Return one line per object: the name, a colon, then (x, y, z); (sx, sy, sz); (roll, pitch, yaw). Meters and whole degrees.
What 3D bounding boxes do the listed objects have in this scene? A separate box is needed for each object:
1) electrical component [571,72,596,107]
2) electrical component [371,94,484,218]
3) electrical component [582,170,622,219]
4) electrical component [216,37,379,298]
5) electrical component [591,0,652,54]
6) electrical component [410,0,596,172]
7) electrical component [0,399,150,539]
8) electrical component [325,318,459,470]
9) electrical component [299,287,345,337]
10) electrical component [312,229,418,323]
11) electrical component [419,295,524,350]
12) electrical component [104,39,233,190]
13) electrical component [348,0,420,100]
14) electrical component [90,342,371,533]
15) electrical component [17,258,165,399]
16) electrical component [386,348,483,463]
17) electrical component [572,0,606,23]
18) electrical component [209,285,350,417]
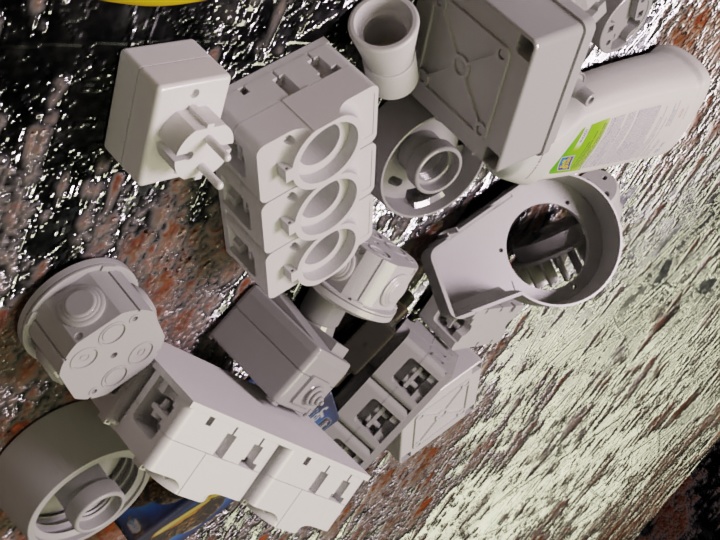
electrical component: (0.158, -0.149, 0.837); (0.035, 0.061, 0.035); (-33, 151, -21)
electrical component: (0.042, -0.089, 0.788); (0.099, 0.064, 0.099); (-20, 137, -20)
electrical component: (0.239, -0.070, 1.078); (0.045, 0.045, 0.055); (-43, 152, -4)
electrical component: (-0.039, -0.059, 0.693); (0.089, 0.061, 0.150); (-32, 151, -22)
electrical component: (0.186, -0.201, 0.819); (0.055, 0.047, 0.055); (-33, 151, -21)
electrical component: (0.086, -0.140, 0.701); (0.056, 0.108, 0.108); (-25, 147, -29)
electrical component: (-0.200, 0.152, 0.767); (0.108, 0.060, 0.108); (-33, 151, -21)
electrical component: (0.015, 0.120, 0.991); (0.150, 0.062, 0.089); (-48, 179, 12)
electrical component: (-0.034, 0.039, 0.862); (0.044, 0.044, 0.065); (-1, 126, -53)
electrical component: (0.000, 0.000, 0.812); (0.080, 0.080, 0.051); (8, 117, -57)
electrical component: (0.105, 0.036, 1.030); (0.089, 0.055, 0.050); (-3, 132, -52)
electrical component: (-0.094, -0.074, 0.580); (0.047, 0.076, 0.065); (-20, 144, -40)
electrical component: (0.018, -0.138, 0.685); (0.044, 0.044, 0.065); (-39, 157, -10)
electrical component: (-0.094, 0.117, 0.755); (0.186, 0.105, 0.060); (33, 92, -46)
electrical component: (-0.165, 0.036, 0.665); (0.080, 0.051, 0.080); (-33, 151, -21)
electrical component: (0.066, 0.129, 1.107); (0.109, 0.056, 0.108); (-33, 151, -21)
electrical component: (0.134, -0.185, 0.759); (0.057, 0.058, 0.078); (-45, 153, -5)
electrical component: (-0.053, 0.062, 0.805); (0.061, 0.096, 0.062); (-49, 153, 1)
